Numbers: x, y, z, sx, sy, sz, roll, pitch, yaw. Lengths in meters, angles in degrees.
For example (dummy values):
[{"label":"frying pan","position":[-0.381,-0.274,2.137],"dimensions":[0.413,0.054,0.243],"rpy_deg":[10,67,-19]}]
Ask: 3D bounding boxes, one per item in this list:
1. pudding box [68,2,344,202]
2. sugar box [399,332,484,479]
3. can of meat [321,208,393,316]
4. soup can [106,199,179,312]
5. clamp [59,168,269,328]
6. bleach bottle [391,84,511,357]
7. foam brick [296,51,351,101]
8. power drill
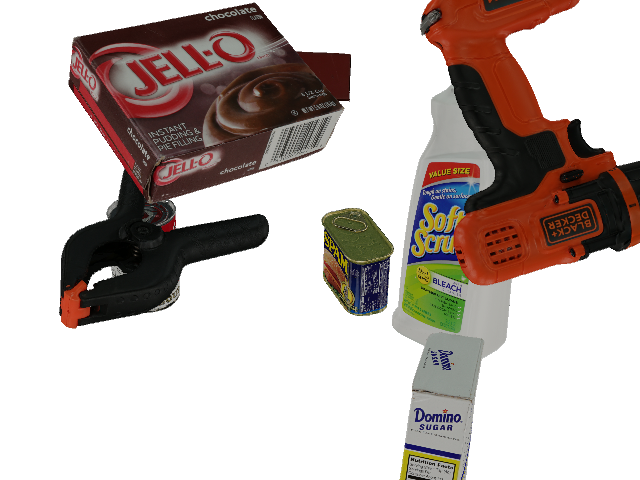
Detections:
[{"label":"pudding box","position":[-0.059,-0.074,0.549],"dimensions":[0.113,0.090,0.039],"rpy_deg":[-18,-31,-34]},{"label":"sugar box","position":[0.077,0.161,0.732],"dimensions":[0.048,0.176,0.093],"rpy_deg":[7,20,11]},{"label":"can of meat","position":[0.040,0.026,1.225],"dimensions":[0.057,0.084,0.102],"rpy_deg":[-13,38,-19]},{"label":"soup can","position":[-0.178,0.013,1.078],"dimensions":[0.068,0.102,0.068],"rpy_deg":[1,31,-1]},{"label":"clamp","position":[-0.129,-0.002,0.741],"dimensions":[0.120,0.039,0.171],"rpy_deg":[27,37,24]},{"label":"bleach bottle","position":[0.113,-0.029,0.882],"dimensions":[0.103,0.251,0.067],"rpy_deg":[23,34,39]},{"label":"foam brick","position":[-0.011,-0.179,1.159],"dimensions":[0.078,0.051,0.053],"rpy_deg":[0,11,-15]},{"label":"power drill","position":[0.153,-0.081,0.669],"dimensions":[0.184,0.187,0.057],"rpy_deg":[-18,-1,-5]}]
